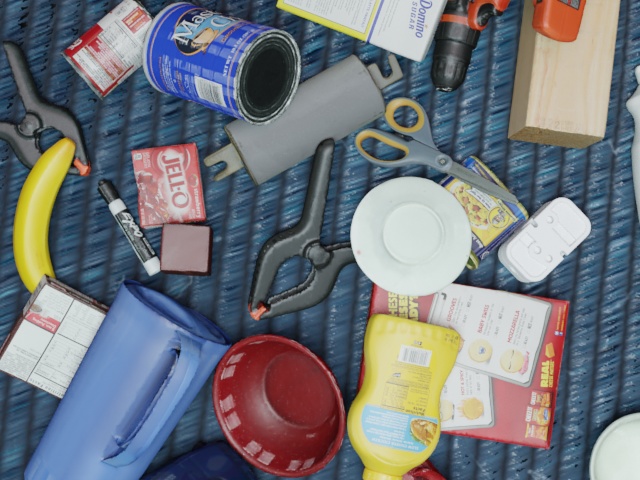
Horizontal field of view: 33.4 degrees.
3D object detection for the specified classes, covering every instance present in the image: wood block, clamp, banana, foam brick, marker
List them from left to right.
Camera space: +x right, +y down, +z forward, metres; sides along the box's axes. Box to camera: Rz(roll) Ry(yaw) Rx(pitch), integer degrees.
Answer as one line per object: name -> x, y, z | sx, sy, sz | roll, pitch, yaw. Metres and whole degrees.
clamp -> -0.321, -0.139, 1.193 | 0.171, 0.039, 0.120 | 31, 96, -5
banana -> -0.303, -0.014, 1.177 | 0.069, 0.037, 0.198 | -2, 102, -15
marker -> -0.214, -0.015, 1.199 | 0.020, 0.020, 0.121 | -32, 87, -4
foam brick -> -0.145, 0.012, 1.170 | 0.053, 0.078, 0.051 | 4, 85, -2
clamp -> -0.008, 0.001, 1.180 | 0.210, 0.036, 0.164 | -38, 107, 2
wood block -> 0.274, -0.214, 1.190 | 0.090, 0.091, 0.206 | 8, 86, -2

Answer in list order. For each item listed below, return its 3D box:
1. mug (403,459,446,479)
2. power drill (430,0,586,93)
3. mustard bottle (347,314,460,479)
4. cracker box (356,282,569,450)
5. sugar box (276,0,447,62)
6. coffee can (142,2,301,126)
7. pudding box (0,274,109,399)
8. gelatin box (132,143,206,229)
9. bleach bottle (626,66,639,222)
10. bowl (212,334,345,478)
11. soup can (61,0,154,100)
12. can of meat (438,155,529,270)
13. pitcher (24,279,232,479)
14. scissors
mug -> 0.106, 0.278, 1.145 | 0.093, 0.117, 0.081 | -37, 82, -32
power drill -> 0.197, -0.249, 1.150 | 0.057, 0.188, 0.184 | 11, 91, -36
mustard bottle -> 0.080, 0.178, 1.104 | 0.096, 0.058, 0.191 | 13, 86, -9
cracker box -> 0.153, 0.131, 1.175 | 0.213, 0.072, 0.164 | 9, 85, 0
sugar box -> 0.050, -0.272, 1.187 | 0.176, 0.048, 0.093 | 23, 107, 6
coffee can -> -0.106, -0.190, 1.142 | 0.140, 0.102, 0.103 | 23, 85, 34
pudding box -> -0.288, 0.108, 1.165 | 0.090, 0.039, 0.113 | 30, 93, -18
gelatin box -> -0.169, -0.061, 1.198 | 0.073, 0.030, 0.089 | -7, 87, -2
bleach bottle -> 0.392, -0.076, 1.200 | 0.102, 0.068, 0.251 | -13, 84, -3
bowl -> -0.035, 0.172, 1.154 | 0.162, 0.055, 0.162 | 7, 106, 25
soup can -> -0.227, -0.214, 1.187 | 0.102, 0.068, 0.068 | -42, 88, -4
can of meat -> 0.169, -0.032, 1.193 | 0.084, 0.057, 0.102 | -41, 88, -5
pitcher -> -0.205, 0.176, 1.120 | 0.145, 0.149, 0.243 | 32, 93, 19
scissors -> 0.136, -0.103, 1.180 | 0.202, 0.016, 0.096 | 15, 73, 23
